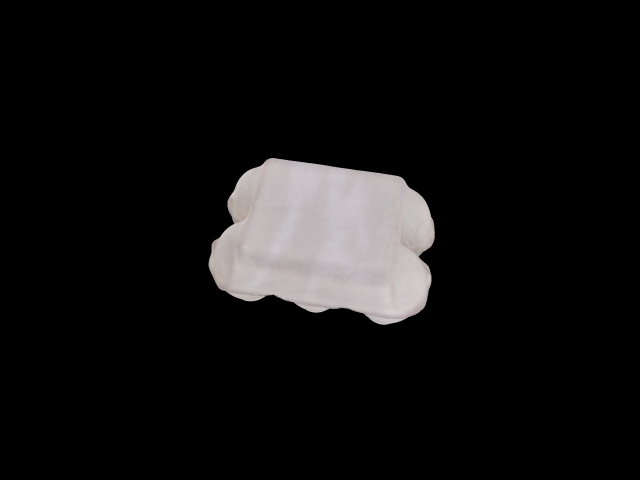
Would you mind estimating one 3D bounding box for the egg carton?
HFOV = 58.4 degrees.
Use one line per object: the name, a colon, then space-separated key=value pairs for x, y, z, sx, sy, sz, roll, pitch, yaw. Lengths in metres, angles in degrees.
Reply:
egg carton: x=0.004 y=0.001 z=0.400 sx=0.150 sy=0.069 sz=0.107 roll=8 pitch=57 yaw=5
